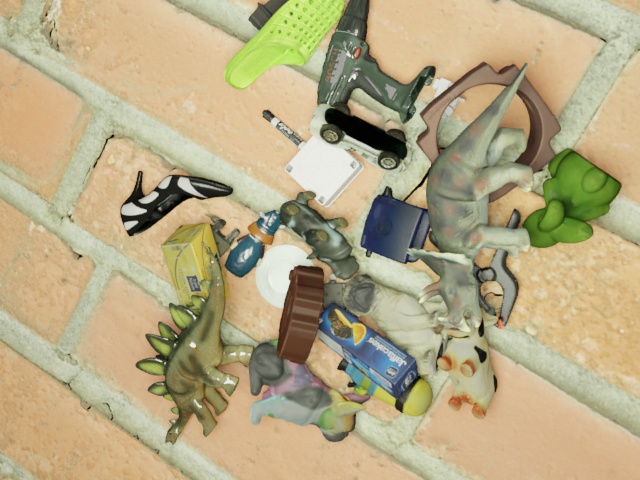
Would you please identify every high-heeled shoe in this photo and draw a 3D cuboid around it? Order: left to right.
[{"bbox_3d":[-0.300,-0.063,1.103,0.249,0.086,0.145,10,97,18],"label":"high-heeled shoe"}]

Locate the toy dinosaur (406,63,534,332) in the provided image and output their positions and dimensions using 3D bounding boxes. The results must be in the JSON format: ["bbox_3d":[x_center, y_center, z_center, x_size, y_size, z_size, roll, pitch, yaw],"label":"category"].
[{"bbox_3d":[0.235,-0.066,0.868,0.192,0.131,0.404,-2,102,8],"label":"toy dinosaur"}]

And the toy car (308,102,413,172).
[{"bbox_3d":[0.078,-0.187,0.986,0.202,0.056,0.073,24,59,-9],"label":"toy car"}]

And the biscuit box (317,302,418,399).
[{"bbox_3d":[0.079,0.194,0.960,0.203,0.059,0.063,31,64,36],"label":"biscuit box"}]

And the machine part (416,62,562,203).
[{"bbox_3d":[0.283,-0.183,0.923,0.201,0.087,0.201,-38,100,19],"label":"machine part"}]

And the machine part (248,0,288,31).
[{"bbox_3d":[-0.076,-0.462,1.060,0.139,0.039,0.084,-40,76,13],"label":"machine part"}]

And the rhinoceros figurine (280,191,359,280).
[{"bbox_3d":[-0.002,-0.003,1.010,0.190,0.073,0.112,45,143,2],"label":"rhinoceros figurine"}]

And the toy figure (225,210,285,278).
[{"bbox_3d":[-0.130,0.003,1.070,0.154,0.064,0.058,-53,42,5],"label":"toy figure"}]

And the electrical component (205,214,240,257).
[{"bbox_3d":[-0.223,-0.003,1.103,0.078,0.045,0.102,35,103,-17],"label":"electrical component"}]

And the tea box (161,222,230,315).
[{"bbox_3d":[-0.239,0.062,1.048,0.068,0.098,0.169,-6,116,15],"label":"tea box"}]

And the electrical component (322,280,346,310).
[{"bbox_3d":[0.027,0.110,1.050,0.094,0.021,0.063,-6,89,14],"label":"electrical component"}]

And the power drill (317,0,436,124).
[{"bbox_3d":[0.105,-0.324,0.995,0.207,0.086,0.232,27,99,8],"label":"power drill"}]

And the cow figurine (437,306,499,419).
[{"bbox_3d":[0.265,0.196,0.940,0.086,0.127,0.194,1,118,41],"label":"cow figurine"}]

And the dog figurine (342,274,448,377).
[{"bbox_3d":[0.133,0.159,0.992,0.191,0.121,0.172,9,101,27],"label":"dog figurine"}]

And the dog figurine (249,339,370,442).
[{"bbox_3d":[-0.017,0.284,1.024,0.219,0.108,0.191,-1,88,10],"label":"dog figurine"}]

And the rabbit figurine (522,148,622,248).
[{"bbox_3d":[0.414,-0.046,0.899,0.121,0.159,0.170,35,114,1],"label":"rabbit figurine"}]

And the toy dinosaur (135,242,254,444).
[{"bbox_3d":[-0.236,0.220,1.022,0.199,0.105,0.471,26,114,-1],"label":"toy dinosaur"}]

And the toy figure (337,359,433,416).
[{"bbox_3d":[0.119,0.263,0.995,0.180,0.089,0.082,27,105,10],"label":"toy figure"}]

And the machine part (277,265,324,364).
[{"bbox_3d":[-0.038,0.134,0.981,0.056,0.179,0.179,12,94,-8],"label":"machine part"}]

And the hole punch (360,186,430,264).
[{"bbox_3d":[0.136,-0.020,0.989,0.116,0.092,0.142,19,99,17],"label":"hole punch"}]
